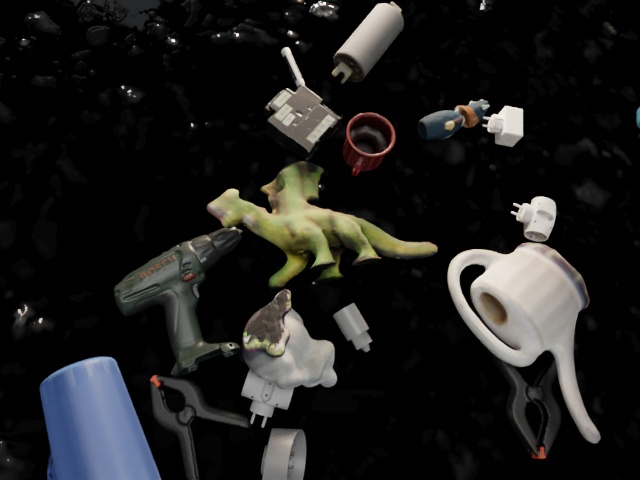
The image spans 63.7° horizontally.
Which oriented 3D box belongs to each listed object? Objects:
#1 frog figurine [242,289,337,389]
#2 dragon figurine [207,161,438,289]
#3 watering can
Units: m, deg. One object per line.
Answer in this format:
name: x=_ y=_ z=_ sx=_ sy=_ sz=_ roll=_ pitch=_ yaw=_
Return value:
frog figurine: x=-0.046 y=0.178 z=0.830 sx=0.122 sy=0.156 sz=0.140 roll=-31 pitch=37 yaw=7
dragon figurine: x=0.003 y=-0.046 z=0.923 sx=0.412 sy=0.247 sz=0.120 roll=-7 pitch=-25 yaw=-27
watering can: x=0.375 y=0.140 z=0.876 sx=0.227 sy=0.351 sz=0.102 roll=-32 pitch=-20 yaw=-25
